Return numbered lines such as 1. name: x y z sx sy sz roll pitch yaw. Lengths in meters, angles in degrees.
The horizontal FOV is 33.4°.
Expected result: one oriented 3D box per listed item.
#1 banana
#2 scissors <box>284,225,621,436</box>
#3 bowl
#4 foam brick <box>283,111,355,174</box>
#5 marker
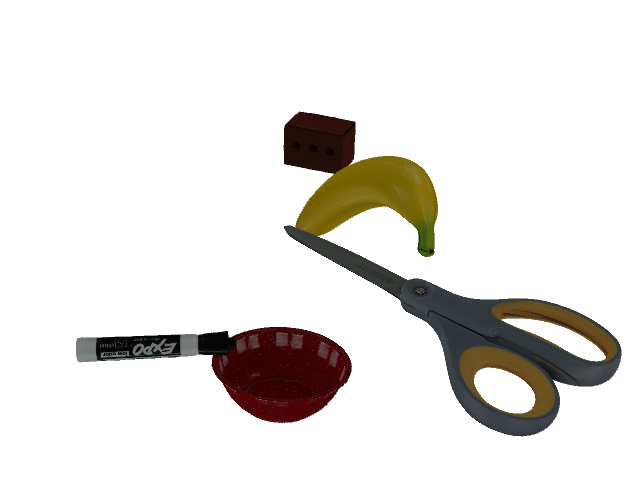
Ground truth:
1. banana: 0.034 -0.030 0.799 0.037 0.069 0.198 31 -10 -24
2. scissors: 0.052 0.044 0.556 0.202 0.016 0.096 15 42 20
3. bowl: -0.045 0.163 1.240 0.162 0.055 0.162 2 25 -1
4. foam brick: -0.001 -0.119 1.300 0.078 0.053 0.051 12 31 17
5. marker: -0.126 0.081 0.819 0.121 0.020 0.020 -2 0 -2
